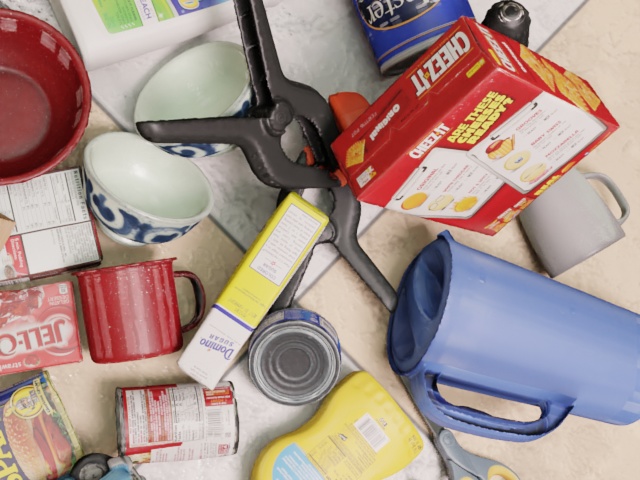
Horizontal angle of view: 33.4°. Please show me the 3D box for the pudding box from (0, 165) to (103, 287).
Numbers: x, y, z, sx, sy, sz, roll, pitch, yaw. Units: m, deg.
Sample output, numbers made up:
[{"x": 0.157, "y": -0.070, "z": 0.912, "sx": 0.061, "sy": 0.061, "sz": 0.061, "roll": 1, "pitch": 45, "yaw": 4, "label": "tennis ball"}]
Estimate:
[{"x": -0.256, "y": -0.011, "z": 0.941, "sx": 0.113, "sy": 0.039, "sz": 0.090, "roll": -12, "pitch": 85, "yaw": -16, "label": "pudding box"}]

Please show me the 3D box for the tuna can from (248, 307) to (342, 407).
[{"x": -0.023, "y": 0.107, "z": 0.966, "sx": 0.086, "sy": 0.034, "sz": 0.086, "roll": 0, "pitch": 106, "yaw": -1, "label": "tuna can"}]

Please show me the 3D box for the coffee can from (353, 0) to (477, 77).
[{"x": 0.080, "y": -0.240, "z": 1.011, "sx": 0.102, "sy": 0.103, "sz": 0.140, "roll": -22, "pitch": 89, "yaw": -15, "label": "coffee can"}]

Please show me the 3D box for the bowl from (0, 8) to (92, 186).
[{"x": -0.282, "y": -0.118, "z": 0.934, "sx": 0.162, "sy": 0.055, "sz": 0.162, "roll": 3, "pitch": 77, "yaw": -11, "label": "bowl"}]

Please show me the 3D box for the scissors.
[{"x": 0.136, "y": 0.193, "z": 1.016, "sx": 0.096, "sy": 0.016, "sz": 0.202, "roll": -9, "pitch": 72, "yaw": -33, "label": "scissors"}]

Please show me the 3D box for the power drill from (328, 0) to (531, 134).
[{"x": 0.101, "y": -0.136, "z": 0.973, "sx": 0.187, "sy": 0.184, "sz": 0.057, "roll": -24, "pitch": 73, "yaw": -6, "label": "power drill"}]

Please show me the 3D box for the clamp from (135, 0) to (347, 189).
[{"x": -0.052, "y": -0.099, "z": 0.899, "sx": 0.164, "sy": 0.036, "sz": 0.209, "roll": -55, "pitch": 128, "yaw": -17, "label": "clamp"}]

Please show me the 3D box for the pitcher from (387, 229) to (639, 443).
[{"x": 0.191, "y": 0.101, "z": 0.985, "sx": 0.242, "sy": 0.145, "sz": 0.149, "roll": 18, "pitch": 102, "yaw": -14, "label": "pitcher"}]

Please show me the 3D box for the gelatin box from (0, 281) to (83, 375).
[{"x": -0.256, "y": 0.078, "z": 0.934, "sx": 0.089, "sy": 0.030, "sz": 0.073, "roll": -8, "pitch": 85, "yaw": -14, "label": "gelatin box"}]

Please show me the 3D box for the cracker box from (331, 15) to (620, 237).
[{"x": 0.138, "y": -0.091, "z": 0.932, "sx": 0.213, "sy": 0.164, "sz": 0.072, "roll": 12, "pitch": 43, "yaw": -48, "label": "cracker box"}]

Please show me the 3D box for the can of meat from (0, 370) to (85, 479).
[{"x": -0.253, "y": 0.172, "z": 0.912, "sx": 0.083, "sy": 0.057, "sz": 0.102, "roll": -23, "pitch": 90, "yaw": -17, "label": "can of meat"}]

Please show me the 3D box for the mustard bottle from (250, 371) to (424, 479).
[{"x": -0.005, "y": 0.212, "z": 0.962, "sx": 0.191, "sy": 0.058, "sz": 0.096, "roll": -39, "pitch": 94, "yaw": -14, "label": "mustard bottle"}]

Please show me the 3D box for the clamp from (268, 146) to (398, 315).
[{"x": -0.007, "y": 0.001, "z": 0.991, "sx": 0.120, "sy": 0.039, "sz": 0.171, "roll": -17, "pitch": 85, "yaw": -5, "label": "clamp"}]

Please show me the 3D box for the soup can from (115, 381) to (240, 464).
[{"x": -0.126, "y": 0.159, "z": 0.936, "sx": 0.102, "sy": 0.069, "sz": 0.068, "roll": -2, "pitch": 84, "yaw": -14, "label": "soup can"}]

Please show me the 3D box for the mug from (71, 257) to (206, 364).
[{"x": -0.154, "y": 0.060, "z": 0.935, "sx": 0.117, "sy": 0.093, "sz": 0.081, "roll": -9, "pitch": 90, "yaw": -33, "label": "mug"}]

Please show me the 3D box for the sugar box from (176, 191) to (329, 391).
[{"x": -0.058, "y": 0.041, "z": 0.929, "sx": 0.048, "sy": 0.093, "sz": 0.176, "roll": 36, "pitch": 93, "yaw": -2, "label": "sugar box"}]

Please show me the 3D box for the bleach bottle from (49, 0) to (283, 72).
[{"x": -0.119, "y": -0.242, "z": 0.988, "sx": 0.250, "sy": 0.068, "sz": 0.102, "roll": -24, "pitch": 90, "yaw": -17, "label": "bleach bottle"}]

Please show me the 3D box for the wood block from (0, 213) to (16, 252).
[{"x": -0.346, "y": 0.050, "z": 0.863, "sx": 0.090, "sy": 0.091, "sz": 0.206, "roll": 29, "pitch": 88, "yaw": 3, "label": "wood block"}]

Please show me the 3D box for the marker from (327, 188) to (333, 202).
[{"x": 0.000, "y": -0.091, "z": 1.018, "sx": 0.020, "sy": 0.020, "sz": 0.121, "roll": -22, "pitch": 89, "yaw": -15, "label": "marker"}]
